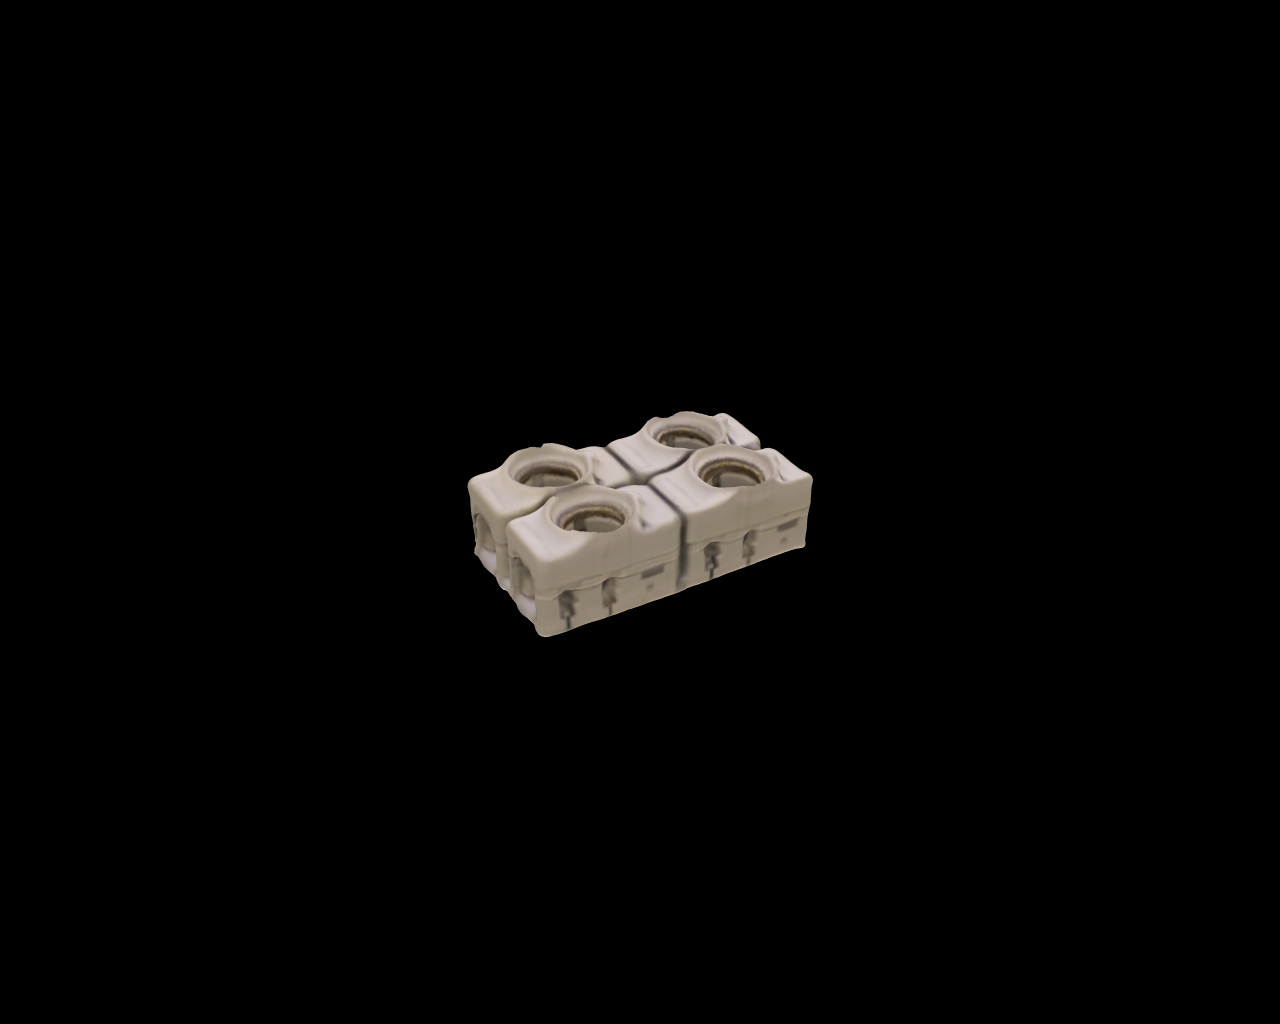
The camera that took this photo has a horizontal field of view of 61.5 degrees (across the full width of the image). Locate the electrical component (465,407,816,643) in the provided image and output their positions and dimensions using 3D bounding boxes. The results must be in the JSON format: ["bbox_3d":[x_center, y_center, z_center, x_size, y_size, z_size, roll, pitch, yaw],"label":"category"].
[{"bbox_3d":[0.001,-0.003,0.650,0.186,0.060,0.105,-17,36,-24],"label":"electrical component"}]
